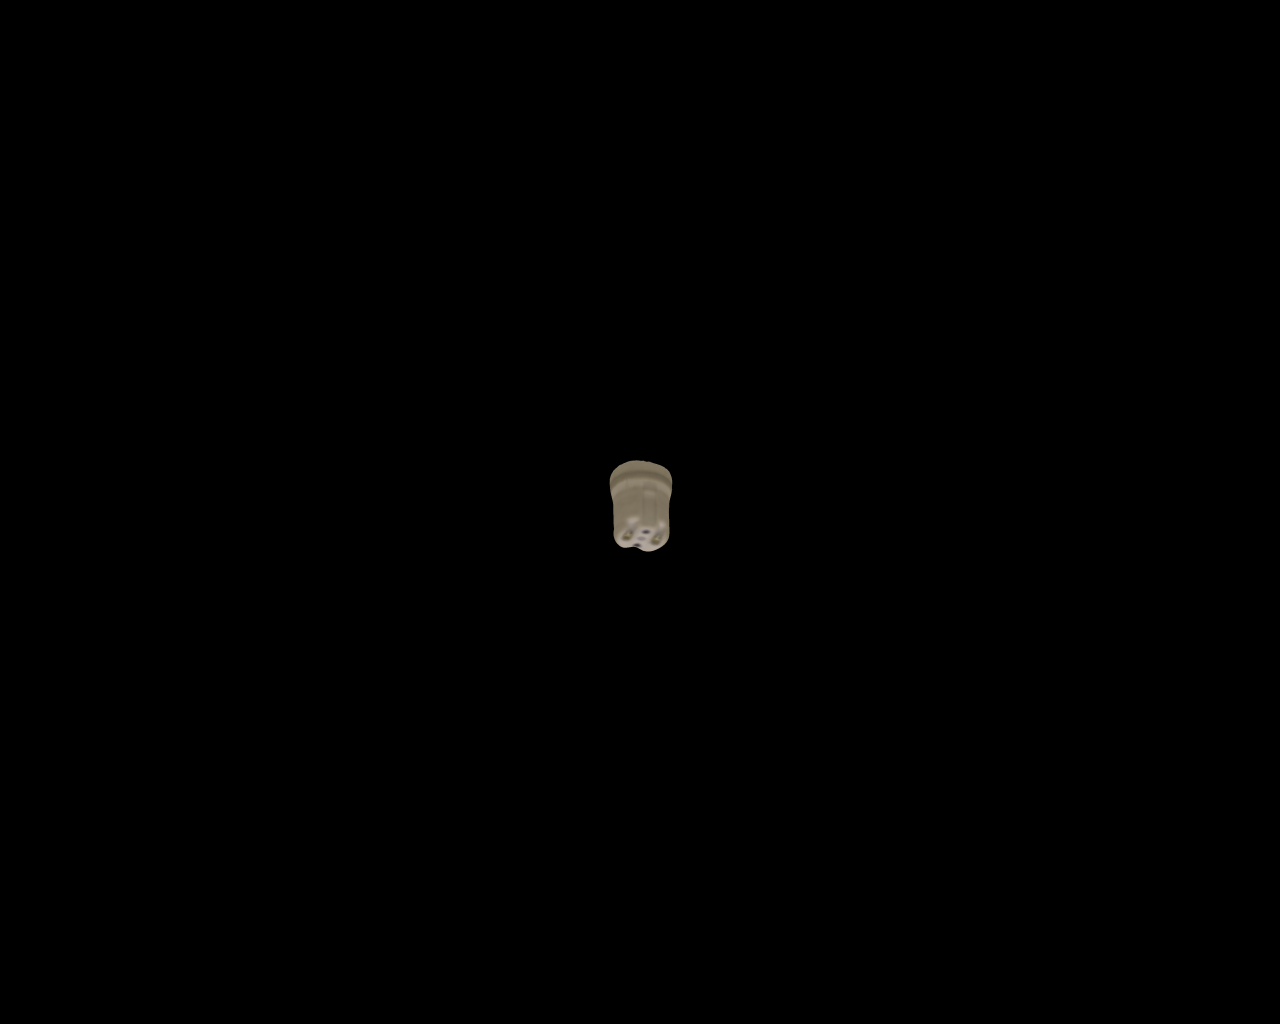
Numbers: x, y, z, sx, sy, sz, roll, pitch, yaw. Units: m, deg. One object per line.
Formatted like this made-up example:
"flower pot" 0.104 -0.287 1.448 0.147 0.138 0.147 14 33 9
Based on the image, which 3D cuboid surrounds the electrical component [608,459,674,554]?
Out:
"electrical component" 0.001 -0.003 0.650 0.040 0.046 0.040 0 -30 0
